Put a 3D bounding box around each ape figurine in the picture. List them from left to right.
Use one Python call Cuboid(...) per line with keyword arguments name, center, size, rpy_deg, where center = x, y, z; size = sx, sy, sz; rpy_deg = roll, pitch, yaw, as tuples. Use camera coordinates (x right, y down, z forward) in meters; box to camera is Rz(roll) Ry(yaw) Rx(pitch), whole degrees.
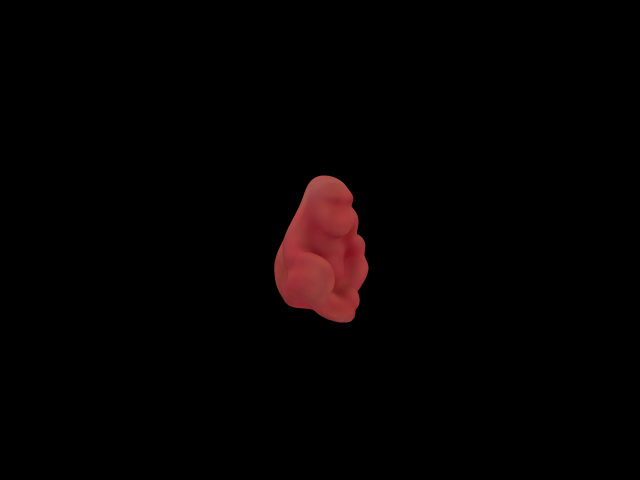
Cuboid(name="ape figurine", center=(0.004, 0.001, 0.400), size=(0.078, 0.092, 0.075), rpy_deg=(-14, 20, -41))
